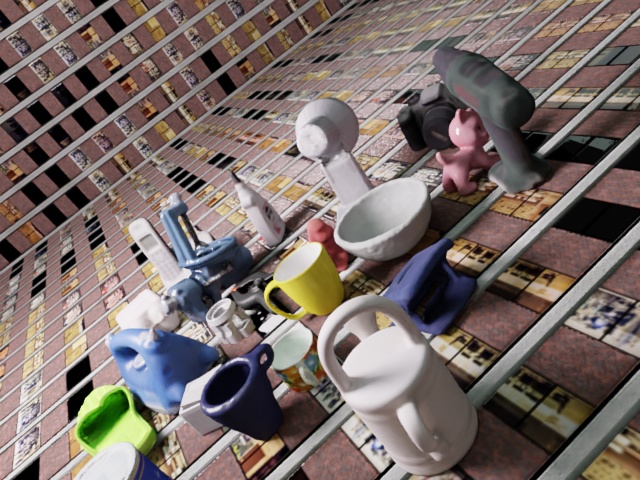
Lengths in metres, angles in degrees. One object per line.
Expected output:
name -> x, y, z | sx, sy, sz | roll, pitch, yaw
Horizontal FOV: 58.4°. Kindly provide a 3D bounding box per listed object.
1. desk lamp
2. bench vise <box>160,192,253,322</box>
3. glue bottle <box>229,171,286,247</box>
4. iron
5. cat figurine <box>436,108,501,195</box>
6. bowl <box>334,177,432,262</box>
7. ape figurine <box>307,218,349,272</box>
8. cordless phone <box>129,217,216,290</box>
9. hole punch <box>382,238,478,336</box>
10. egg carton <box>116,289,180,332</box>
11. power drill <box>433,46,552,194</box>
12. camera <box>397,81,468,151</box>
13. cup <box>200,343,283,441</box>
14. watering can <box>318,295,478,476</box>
desk lamp -> 0.033, -0.141, 1.040 | 0.117, 0.214, 0.203 | -27, 27, 18
bench vise -> -0.231, 0.032, 1.058 | 0.121, 0.220, 0.207 | -21, 29, 27
glue bottle -> -0.132, -0.070, 1.167 | 0.037, 0.173, 0.078 | -27, 27, 18
iron -> -0.289, 0.194, 0.945 | 0.257, 0.142, 0.119 | -9, 37, 43
cat figurine -> 0.234, -0.156, 0.932 | 0.128, 0.118, 0.067 | -45, 27, -19
bowl -> 0.110, -0.020, 0.902 | 0.167, 0.075, 0.167 | -28, 27, 16
ape figurine -> 0.009, 0.003, 0.965 | 0.078, 0.092, 0.076 | -47, 28, -22
cordless phone -> -0.305, 0.015, 1.218 | 0.147, 0.185, 0.094 | -31, 26, 10
hole punch -> 0.126, 0.057, 0.732 | 0.100, 0.091, 0.109 | 3, 45, 52
egg carton -> -0.350, 0.159, 1.161 | 0.107, 0.069, 0.149 | -45, 27, -20
power drill -> 0.253, -0.179, 0.844 | 0.075, 0.209, 0.229 | -34, 26, 4
camera -> 0.215, -0.233, 1.105 | 0.143, 0.101, 0.137 | -21, 30, 28
cup -> -0.084, 0.201, 0.739 | 0.091, 0.095, 0.118 | 0, 43, 50
watering can -> 0.065, 0.130, 0.564 | 0.101, 0.194, 0.172 | -44, 27, -16
